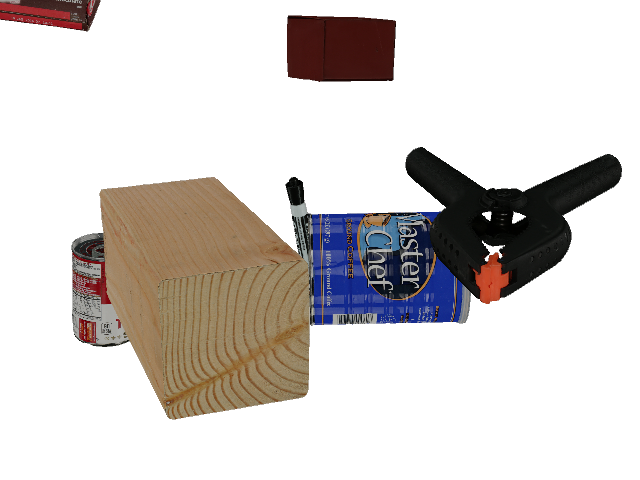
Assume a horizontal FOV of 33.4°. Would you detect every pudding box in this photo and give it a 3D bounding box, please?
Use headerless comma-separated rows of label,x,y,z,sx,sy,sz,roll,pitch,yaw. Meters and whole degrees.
pudding box,-0.231,-0.223,0.908,0.090,0.039,0.113,7,36,-5

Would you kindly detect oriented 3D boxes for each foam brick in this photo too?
foam brick,0.017,-0.160,0.889,0.078,0.051,0.053,-7,17,-36

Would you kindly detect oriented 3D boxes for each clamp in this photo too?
clamp,0.120,-0.020,0.760,0.165,0.036,0.209,6,28,20

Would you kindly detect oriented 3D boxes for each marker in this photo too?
marker,-0.020,-0.013,1.162,0.020,0.121,0.020,-8,28,4

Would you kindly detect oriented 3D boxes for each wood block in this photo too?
wood block,-0.083,0.028,0.709,0.090,0.090,0.206,-7,19,-19

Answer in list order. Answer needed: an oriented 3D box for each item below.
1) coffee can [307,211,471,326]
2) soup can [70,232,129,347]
coffee can,0.059,0.025,0.965,0.140,0.103,0.103,-1,0,0
soup can,-0.226,0.052,1.116,0.068,0.102,0.068,4,22,-2
